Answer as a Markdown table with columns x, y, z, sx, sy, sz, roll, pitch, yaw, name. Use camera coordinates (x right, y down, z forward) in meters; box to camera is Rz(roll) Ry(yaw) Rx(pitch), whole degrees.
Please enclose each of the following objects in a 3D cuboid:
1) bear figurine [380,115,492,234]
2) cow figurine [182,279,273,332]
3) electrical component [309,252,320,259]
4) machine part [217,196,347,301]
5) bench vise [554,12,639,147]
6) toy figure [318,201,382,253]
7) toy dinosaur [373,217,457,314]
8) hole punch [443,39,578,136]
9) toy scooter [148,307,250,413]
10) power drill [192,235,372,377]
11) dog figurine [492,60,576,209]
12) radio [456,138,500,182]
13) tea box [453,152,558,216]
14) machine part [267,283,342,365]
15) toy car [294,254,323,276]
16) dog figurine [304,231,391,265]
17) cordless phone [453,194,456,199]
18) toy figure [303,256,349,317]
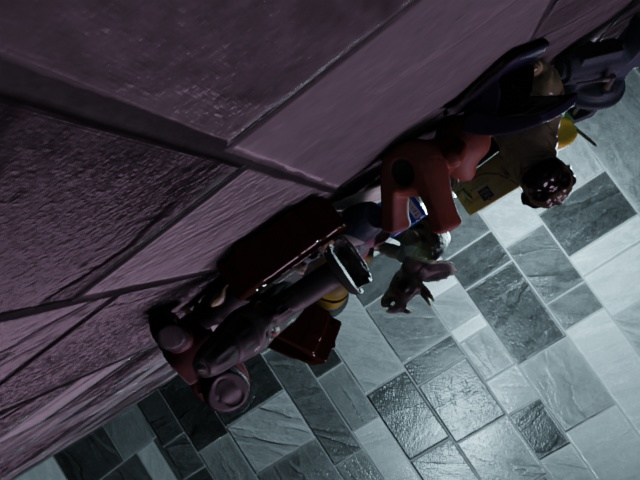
| x | y | z | sx | sy | sz | roll | pitch | yaw | name |
| --- | --- | --- | --- | --- | --- | --- | --- | --- | --- |
| 0.170 | -0.096 | 0.732 | 0.120 | 0.131 | 0.196 | 1 | -162 | 45 | bear figurine |
| -0.158 | 0.108 | 0.835 | 0.167 | 0.068 | 0.098 | -40 | 167 | 21 | cow figurine |
| -0.003 | -0.002 | 0.913 | 0.078 | 0.045 | 0.102 | -31 | 174 | -45 | electrical component |
| -0.046 | 0.009 | 0.696 | 0.179 | 0.056 | 0.179 | -34 | 176 | -3 | machine part |
| 0.494 | -0.280 | 0.931 | 0.224 | 0.129 | 0.240 | -25 | 156 | -10 | bench vise |
| 0.031 | -0.013 | 0.789 | 0.154 | 0.064 | 0.058 | -27 | -162 | 51 | toy figure |
| 0.227 | -0.004 | 1.213 | 0.405 | 0.192 | 0.131 | -53 | 167 | -50 | toy dinosaur |
| 0.239 | -0.171 | 0.664 | 0.142 | 0.092 | 0.116 | -34 | 179 | -38 | hole punch |
| -0.174 | 0.155 | 0.752 | 0.075 | 0.183 | 0.135 | -43 | -159 | -12 | toy scooter |
| -0.039 | 0.086 | 0.700 | 0.207 | 0.086 | 0.232 | -40 | 177 | 20 | power drill |
| 0.336 | -0.157 | 0.807 | 0.172 | 0.190 | 0.121 | -36 | 175 | -2 | dog figurine |
| 0.278 | -0.171 | 0.949 | 0.229 | 0.073 | 0.131 | -32 | 174 | -17 | radio |
| 0.315 | -0.114 | 0.936 | 0.098 | 0.068 | 0.169 | -33 | 174 | -16 | tea box |
| -0.073 | 0.148 | 0.979 | 0.087 | 0.201 | 0.201 | -66 | -175 | -18 | machine part |
| 0.005 | 0.034 | 1.234 | 0.073 | 0.056 | 0.201 | -44 | 172 | 24 | toy car |
| 0.069 | -0.001 | 1.047 | 0.191 | 0.108 | 0.219 | -29 | 170 | -39 | dog figurine |
| 0.288 | -0.161 | 1.191 | 0.146 | 0.089 | 0.184 | -27 | 160 | -37 | cordless phone |
| 0.018 | 0.091 | 0.983 | 0.180 | 0.089 | 0.082 | 81 | 24 | -60 | toy figure |
